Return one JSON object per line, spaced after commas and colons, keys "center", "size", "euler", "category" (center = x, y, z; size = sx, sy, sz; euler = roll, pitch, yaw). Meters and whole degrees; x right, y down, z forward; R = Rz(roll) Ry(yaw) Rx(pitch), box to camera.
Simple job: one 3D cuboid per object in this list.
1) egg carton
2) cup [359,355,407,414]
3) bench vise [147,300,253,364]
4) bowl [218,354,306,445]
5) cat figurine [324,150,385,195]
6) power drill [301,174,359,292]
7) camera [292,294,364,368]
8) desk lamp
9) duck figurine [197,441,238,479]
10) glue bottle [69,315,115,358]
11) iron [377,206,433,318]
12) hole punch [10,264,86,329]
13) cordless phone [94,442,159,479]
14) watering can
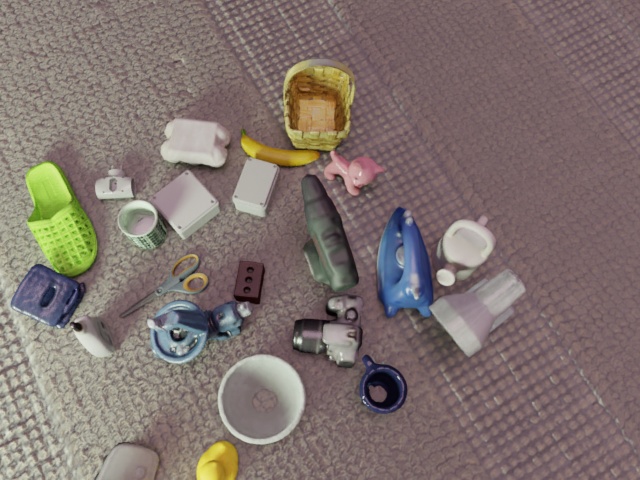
{"center": [-0.280, -0.219, 1.296], "size": [0.150, 0.069, 0.107], "euler": [6, 71, 0], "category": "egg carton"}
{"center": [0.112, 0.284, 1.124], "size": [0.092, 0.095, 0.117], "euler": [-28, 74, -11], "category": "cup"}
{"center": [-0.241, 0.148, 1.091], "size": [0.207, 0.220, 0.121], "euler": [-37, 76, -13], "category": "bench vise"}
{"center": [-0.111, 0.311, 1.117], "size": [0.167, 0.075, 0.167], "euler": [1, 71, -2], "category": "bowl"}
{"center": [0.074, -0.158, 1.264], "size": [0.127, 0.118, 0.067], "euler": [32, 73, 9], "category": "cat figurine"}
{"center": [0.011, 0.004, 1.157], "size": [0.075, 0.208, 0.229], "euler": [-20, 73, -8], "category": "power drill"}
{"center": [0.016, 0.178, 1.154], "size": [0.137, 0.101, 0.143], "euler": [5, 71, 0], "category": "camera"}
{"center": [0.306, 0.137, 1.120], "size": [0.203, 0.213, 0.118], "euler": [-35, 75, -13], "category": "desk lamp"}
{"center": [-0.195, 0.429, 1.067], "size": [0.077, 0.086, 0.105], "euler": [21, 71, 5], "category": "duck figurine"}
{"center": [-0.443, 0.177, 1.098], "size": [0.037, 0.173, 0.078], "euler": [-22, 73, -9], "category": "glue bottle"}
{"center": [0.181, 0.027, 1.192], "size": [0.118, 0.141, 0.258], "euler": [-1, 71, -2], "category": "iron"}
{"center": [-0.547, 0.113, 1.159], "size": [0.101, 0.091, 0.109], "euler": [22, 71, 5], "category": "hole punch"}
{"center": [-0.362, 0.434, 1.006], "size": [0.094, 0.185, 0.148], "euler": [15, 71, 3], "category": "cordless phone"}
{"center": [0.297, 0.019, 1.171], "size": [0.101, 0.194, 0.173], "euler": [13, 71, 3], "category": "watering can"}
